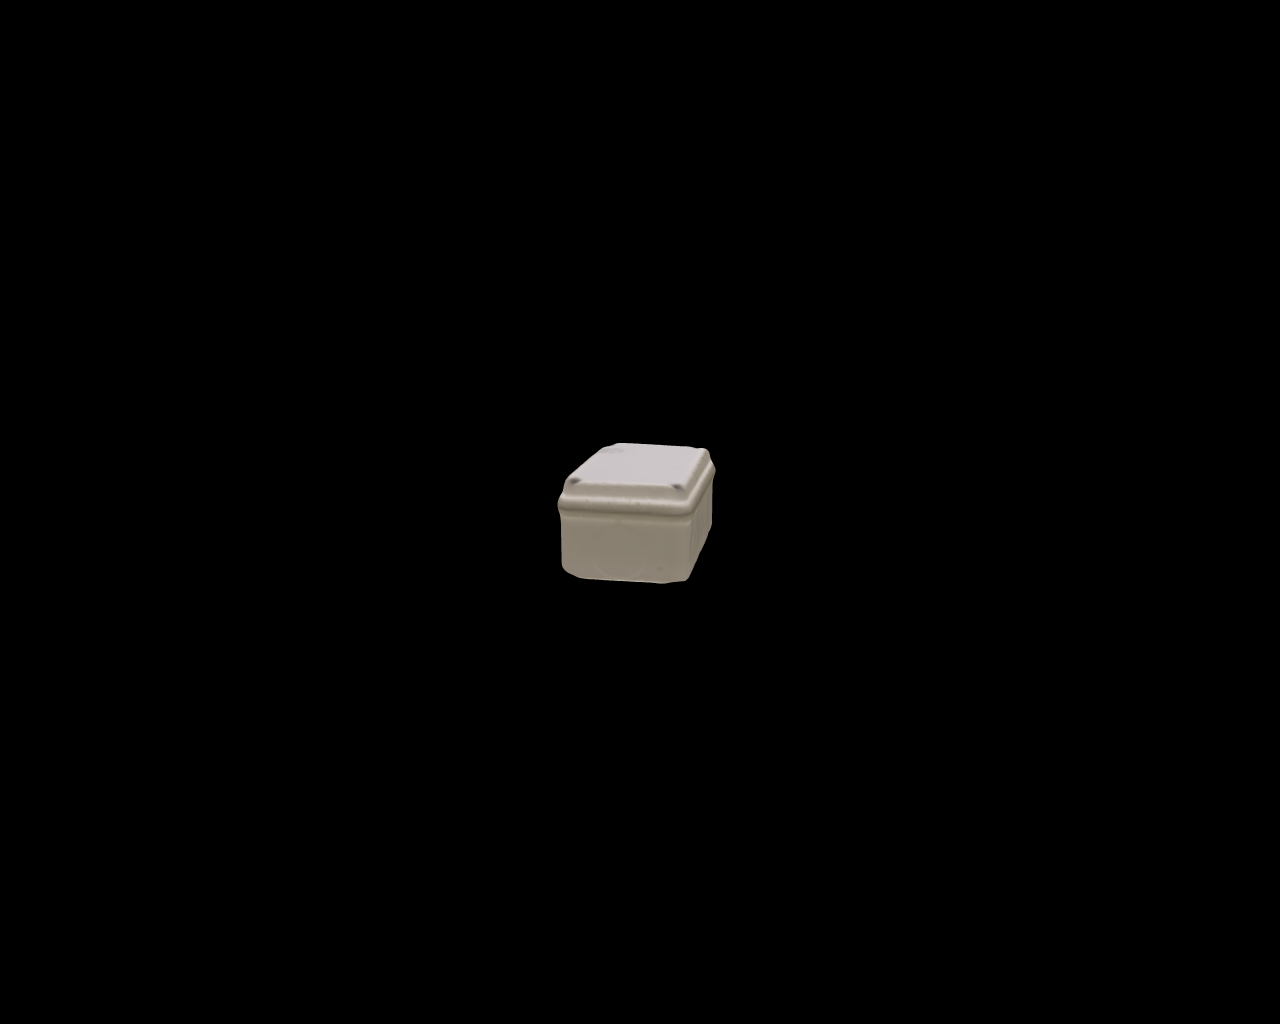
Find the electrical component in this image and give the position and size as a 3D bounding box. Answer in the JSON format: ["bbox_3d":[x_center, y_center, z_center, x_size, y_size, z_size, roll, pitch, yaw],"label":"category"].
[{"bbox_3d":[0.001,-0.003,0.650,0.078,0.057,0.113,3,16,11],"label":"electrical component"}]
